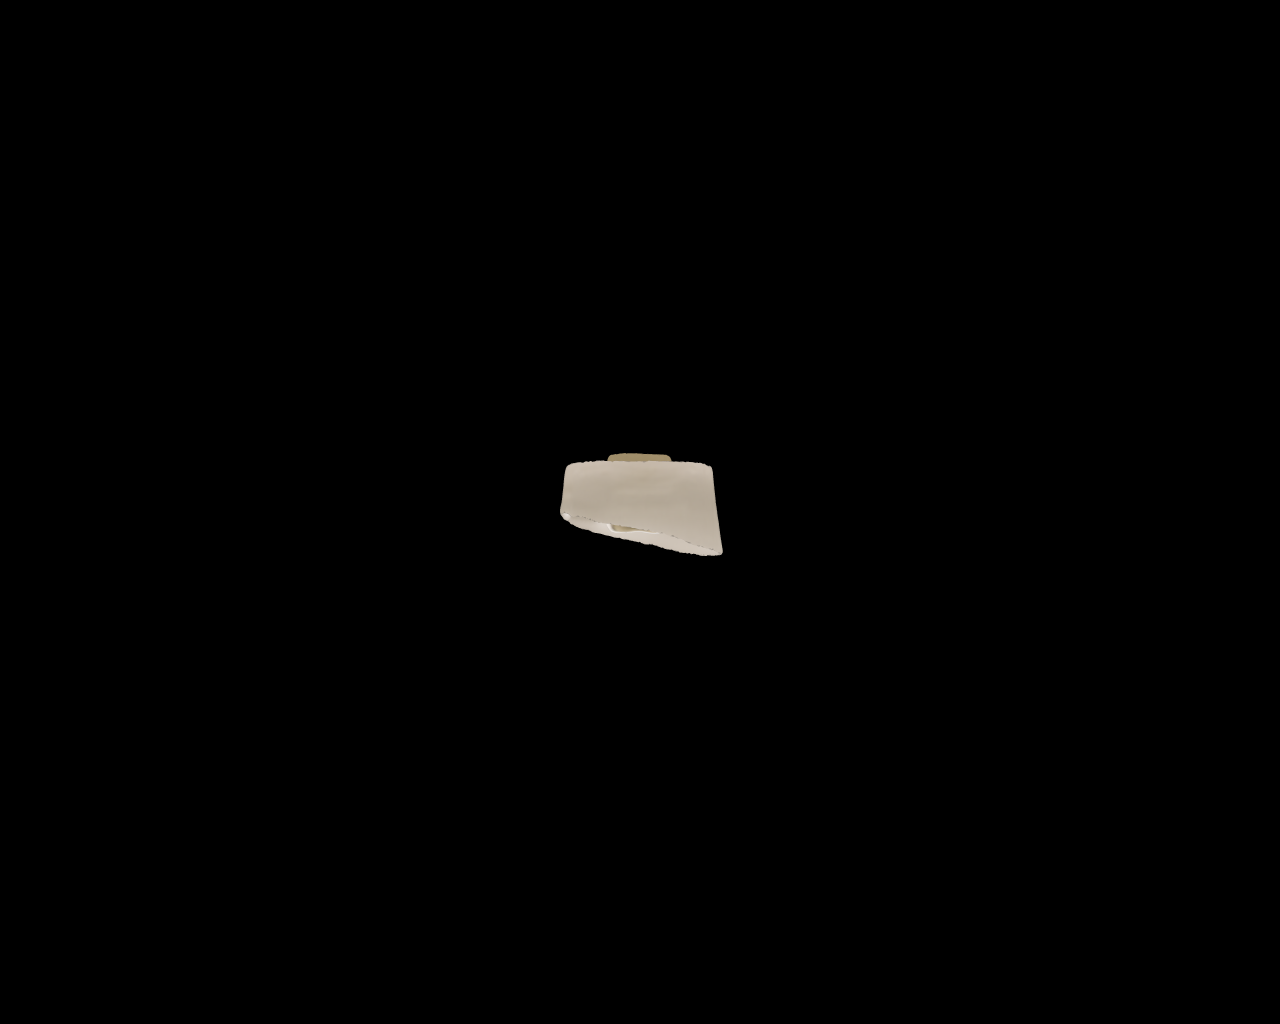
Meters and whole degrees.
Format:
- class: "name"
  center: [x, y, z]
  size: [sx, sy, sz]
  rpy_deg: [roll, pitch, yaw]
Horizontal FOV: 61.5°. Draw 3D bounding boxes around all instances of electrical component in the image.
- class: "electrical component"
  center: [0.001, -0.003, 0.650]
  size: [0.099, 0.064, 0.099]
  rpy_deg: [0, -4, 0]
